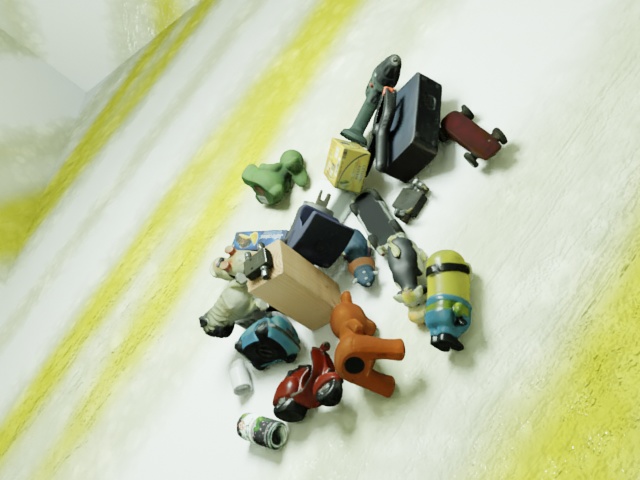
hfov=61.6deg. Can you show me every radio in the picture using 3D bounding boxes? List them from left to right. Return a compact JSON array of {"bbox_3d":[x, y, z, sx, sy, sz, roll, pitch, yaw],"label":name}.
[{"bbox_3d":[0.208,-0.256,1.213,0.131,0.073,0.229,-41,34,53],"label":"radio"}]

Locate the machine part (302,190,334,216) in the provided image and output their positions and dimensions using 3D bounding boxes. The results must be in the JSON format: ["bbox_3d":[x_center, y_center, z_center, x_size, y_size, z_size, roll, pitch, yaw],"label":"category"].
[{"bbox_3d":[-0.033,0.002,1.211,0.079,0.079,0.243,18,85,49],"label":"machine part"}]

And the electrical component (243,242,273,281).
[{"bbox_3d":[-0.122,0.048,1.045,0.063,0.021,0.094,-35,43,18],"label":"electrical component"}]

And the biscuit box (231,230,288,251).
[{"bbox_3d":[-0.142,0.013,1.384,0.203,0.062,0.059,-3,61,43],"label":"biscuit box"}]

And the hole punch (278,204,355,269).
[{"bbox_3d":[-0.002,-0.003,1.136,0.092,0.142,0.115,21,89,61],"label":"hole punch"}]

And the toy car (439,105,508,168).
[{"bbox_3d":[0.317,-0.217,1.130,0.089,0.053,0.202,-39,37,8],"label":"toy car"}]

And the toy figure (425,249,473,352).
[{"bbox_3d":[0.226,0.102,0.949,0.082,0.089,0.180,-6,55,32],"label":"toy figure"}]

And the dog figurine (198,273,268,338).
[{"bbox_3d":[-0.178,0.136,1.239,0.190,0.172,0.121,-38,79,36],"label":"dog figurine"}]

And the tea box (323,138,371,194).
[{"bbox_3d":[0.060,-0.178,1.264,0.170,0.068,0.098,-109,32,-69],"label":"tea box"}]

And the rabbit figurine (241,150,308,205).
[{"bbox_3d":[-0.106,-0.189,1.464,0.170,0.121,0.159,-50,30,-21],"label":"rabbit figurine"}]

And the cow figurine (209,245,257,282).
[{"bbox_3d":[-0.195,0.070,1.364,0.195,0.127,0.085,-1,60,27],"label":"cow figurine"}]

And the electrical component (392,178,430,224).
[{"bbox_3d":[0.194,-0.087,1.155,0.102,0.045,0.078,-52,41,-1],"label":"electrical component"}]

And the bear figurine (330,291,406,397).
[{"bbox_3d":[0.082,0.189,1.023,0.196,0.132,0.120,-80,2,-70],"label":"bear figurine"}]

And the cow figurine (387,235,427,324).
[{"bbox_3d":[0.170,0.071,1.020,0.068,0.098,0.167,-24,47,21],"label":"cow figurine"}]

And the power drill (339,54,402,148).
[{"bbox_3d":[0.124,-0.336,1.317,0.232,0.086,0.207,-113,45,-85],"label":"power drill"}]

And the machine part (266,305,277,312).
[{"bbox_3d":[-0.087,0.113,1.277,0.084,0.039,0.139,0,60,37],"label":"machine part"}]

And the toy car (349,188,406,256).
[{"bbox_3d":[0.126,-0.042,1.180,0.073,0.056,0.202,-35,44,10],"label":"toy car"}]

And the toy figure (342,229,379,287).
[{"bbox_3d":[0.087,0.043,1.151,0.064,0.057,0.154,-38,46,24],"label":"toy figure"}]

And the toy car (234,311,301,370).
[{"bbox_3d":[-0.108,0.213,1.184,0.162,0.109,0.103,-32,20,38],"label":"toy car"}]

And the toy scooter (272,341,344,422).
[{"bbox_3d":[-0.021,0.274,1.057,0.184,0.075,0.135,-33,37,36],"label":"toy scooter"}]
